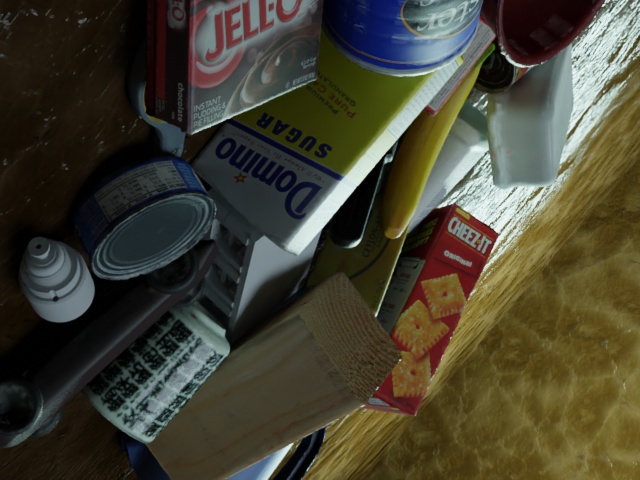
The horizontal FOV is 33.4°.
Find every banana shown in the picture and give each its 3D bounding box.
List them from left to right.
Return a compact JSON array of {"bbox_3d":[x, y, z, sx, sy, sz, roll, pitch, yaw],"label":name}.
[{"bbox_3d":[0.093,-0.088,0.942,0.197,0.037,0.070,-64,-178,-10],"label":"banana"}]

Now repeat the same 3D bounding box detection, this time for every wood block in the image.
[{"bbox_3d":[-0.047,0.122,0.883,0.206,0.090,0.090,-33,-176,32],"label":"wood block"}]

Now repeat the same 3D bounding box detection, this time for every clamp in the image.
[{"bbox_3d":[0.042,-0.071,0.860,0.210,0.036,0.164,29,77,-86],"label":"clamp"}]

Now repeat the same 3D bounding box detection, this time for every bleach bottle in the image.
[{"bbox_3d":[0.077,-0.031,1.091,0.251,0.068,0.102,-52,166,21],"label":"bleach bottle"}]

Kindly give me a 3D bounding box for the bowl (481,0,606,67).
[{"bbox_3d":[0.149,-0.199,0.707,0.161,0.055,0.162,-36,146,-29],"label":"bowl"}]

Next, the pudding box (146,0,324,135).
[{"bbox_3d":[-0.044,-0.118,0.575,0.113,0.039,0.090,-34,140,-46],"label":"pudding box"}]

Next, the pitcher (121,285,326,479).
[{"bbox_3d":[-0.063,0.164,1.047,0.243,0.145,0.149,-50,164,-3],"label":"pitcher"}]

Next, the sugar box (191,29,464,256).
[{"bbox_3d":[0.004,-0.085,0.718,0.176,0.093,0.048,-50,163,4],"label":"sugar box"}]

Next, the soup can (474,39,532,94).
[{"bbox_3d":[0.179,-0.188,0.981,0.102,0.068,0.069,-39,161,-31],"label":"soup can"}]

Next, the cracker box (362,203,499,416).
[{"bbox_3d":[0.087,0.077,1.138,0.213,0.072,0.164,-62,-164,-16],"label":"cracker box"}]

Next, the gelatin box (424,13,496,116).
[{"bbox_3d":[0.109,-0.152,0.895,0.089,0.030,0.073,-53,-169,16],"label":"gelatin box"}]

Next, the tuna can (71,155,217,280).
[{"bbox_3d":[-0.110,-0.014,0.662,0.086,0.034,0.086,-28,159,-12],"label":"tuna can"}]

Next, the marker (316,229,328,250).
[{"bbox_3d":[-0.007,0.001,1.024,0.020,0.020,0.120,-55,163,22],"label":"marker"}]

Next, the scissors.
[{"bbox_3d":[-0.081,-0.073,0.666,0.096,0.016,0.202,-42,163,-21],"label":"scissors"}]

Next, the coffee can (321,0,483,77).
[{"bbox_3d":[0.053,-0.177,0.616,0.102,0.103,0.140,-42,163,-20],"label":"coffee can"}]
